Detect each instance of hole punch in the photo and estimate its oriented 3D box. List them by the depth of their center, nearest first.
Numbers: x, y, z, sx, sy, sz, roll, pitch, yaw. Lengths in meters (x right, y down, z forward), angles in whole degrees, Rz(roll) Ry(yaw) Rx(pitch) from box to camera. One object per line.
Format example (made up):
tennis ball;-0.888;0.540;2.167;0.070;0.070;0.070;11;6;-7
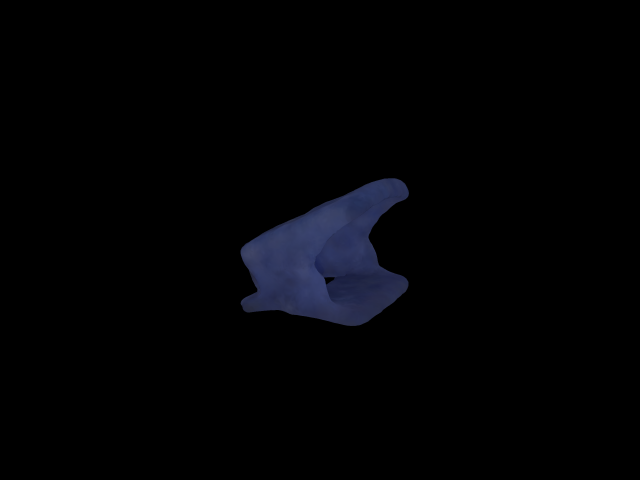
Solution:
hole punch;0.004;0.001;0.400;0.100;0.091;0.109;7;15;27
